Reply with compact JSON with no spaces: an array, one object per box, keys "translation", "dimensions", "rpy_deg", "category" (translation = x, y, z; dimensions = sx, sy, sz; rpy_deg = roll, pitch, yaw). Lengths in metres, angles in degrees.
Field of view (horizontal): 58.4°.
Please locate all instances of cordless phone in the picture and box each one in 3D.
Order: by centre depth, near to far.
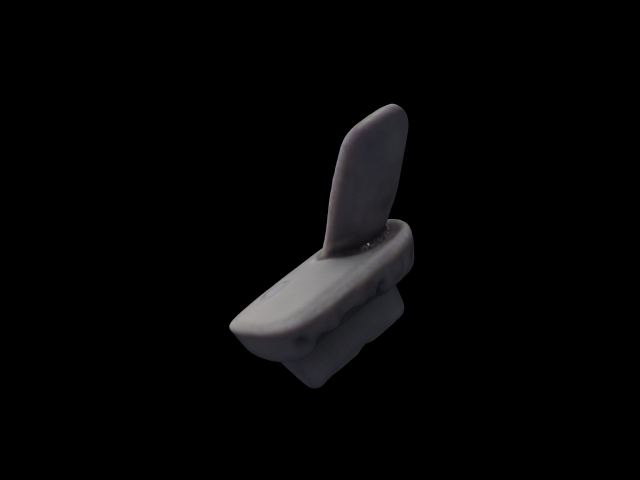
[{"translation":[0.004,0.001,0.400],"dimensions":[0.094,0.185,0.148],"rpy_deg":[32,54,27],"category":"cordless phone"}]
